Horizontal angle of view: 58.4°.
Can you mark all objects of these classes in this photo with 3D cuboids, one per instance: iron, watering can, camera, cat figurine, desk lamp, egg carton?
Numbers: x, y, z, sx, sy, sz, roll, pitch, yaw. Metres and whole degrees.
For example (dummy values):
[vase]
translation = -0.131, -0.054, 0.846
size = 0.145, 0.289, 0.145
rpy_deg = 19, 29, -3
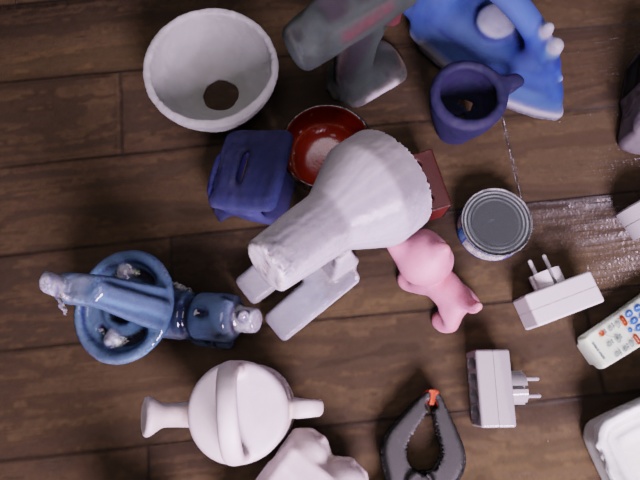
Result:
[iron]
translation = 0.224, -0.266, 0.711
size = 0.258, 0.141, 0.119
rpy_deg = 43, 80, 11
[watering can]
translation = -0.087, 0.174, 0.571
size = 0.173, 0.194, 0.101
rpy_deg = -24, 76, -5
[camera]
translation = 0.459, -0.180, 0.707
size = 0.136, 0.101, 0.143
rpy_deg = 14, 76, 4
[cat figurine]
translation = 0.132, 0.039, 0.644
size = 0.067, 0.118, 0.127
rpy_deg = -42, 78, -9
[desk lamp]
translation = 0.006, 0.002, 0.606
size = 0.203, 0.213, 0.118
rpy_deg = -40, 78, -9
[egg carton]
translation = -0.023, 0.283, 0.606
size = 0.107, 0.069, 0.150
rpy_deg = 35, 78, 9

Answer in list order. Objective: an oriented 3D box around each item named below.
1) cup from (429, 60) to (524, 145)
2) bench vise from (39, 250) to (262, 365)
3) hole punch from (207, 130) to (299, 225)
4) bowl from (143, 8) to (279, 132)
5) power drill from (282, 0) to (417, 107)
[cup]
translation = 0.186, -0.164, 0.709
size = 0.118, 0.095, 0.091
rpy_deg = -20, 76, -5
[bench vise]
translation = -0.172, 0.058, 0.590
size = 0.207, 0.220, 0.121
rpy_deg = -12, 75, -2
[hole punch]
translation = -0.083, -0.078, 0.691
size = 0.101, 0.091, 0.109
rpy_deg = 12, 76, 4
[bowl]
translation = -0.134, -0.204, 0.733
size = 0.167, 0.075, 0.167
rpy_deg = 0, 75, 1
[power drill]
translation = 0.065, -0.253, 0.675
size = 0.230, 0.208, 0.075
rpy_deg = -32, 77, -7
